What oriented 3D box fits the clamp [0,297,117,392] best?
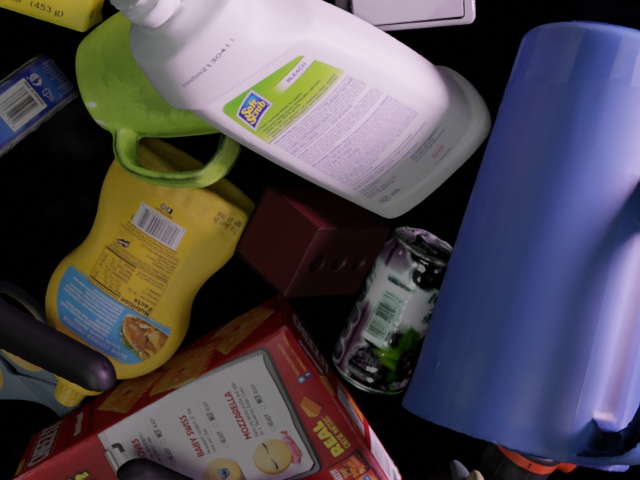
[{"bbox_3d":[-0.231,0.048,0.699,0.165,0.036,0.210,-28,93,29],"label":"clamp"}]

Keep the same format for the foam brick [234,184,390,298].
[{"bbox_3d":[-0.004,0.001,0.672,0.051,0.078,0.053,39,114,31],"label":"foam brick"}]

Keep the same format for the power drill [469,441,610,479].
[{"bbox_3d":[0.209,0.158,0.738,0.187,0.057,0.185,25,117,-8],"label":"power drill"}]

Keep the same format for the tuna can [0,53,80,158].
[{"bbox_3d":[-0.190,-0.077,0.654,0.086,0.086,0.033,-35,104,13],"label":"tuna can"}]

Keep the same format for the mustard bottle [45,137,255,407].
[{"bbox_3d":[-0.126,0.033,0.705,0.096,0.058,0.192,32,108,0],"label":"mustard bottle"}]

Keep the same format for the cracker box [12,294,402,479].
[{"bbox_3d":[-0.073,0.159,0.736,0.214,0.072,0.164,-30,108,9],"label":"cracker box"}]

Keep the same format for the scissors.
[{"bbox_3d":[-0.198,0.122,0.763,0.096,0.016,0.201,-24,107,9],"label":"scissors"}]

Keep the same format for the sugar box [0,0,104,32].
[{"bbox_3d":[-0.156,-0.221,0.621,0.093,0.048,0.176,16,111,-3],"label":"sugar box"}]

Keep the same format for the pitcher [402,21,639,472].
[{"bbox_3d":[0.147,0.005,0.611,0.149,0.145,0.243,15,90,15],"label":"pitcher"}]

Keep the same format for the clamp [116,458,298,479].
[{"bbox_3d":[-0.050,0.203,0.692,0.171,0.039,0.120,7,112,-5],"label":"clamp"}]

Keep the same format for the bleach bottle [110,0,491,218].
[{"bbox_3d":[-0.008,-0.090,0.575,0.103,0.068,0.250,-45,144,16],"label":"bleach bottle"}]
